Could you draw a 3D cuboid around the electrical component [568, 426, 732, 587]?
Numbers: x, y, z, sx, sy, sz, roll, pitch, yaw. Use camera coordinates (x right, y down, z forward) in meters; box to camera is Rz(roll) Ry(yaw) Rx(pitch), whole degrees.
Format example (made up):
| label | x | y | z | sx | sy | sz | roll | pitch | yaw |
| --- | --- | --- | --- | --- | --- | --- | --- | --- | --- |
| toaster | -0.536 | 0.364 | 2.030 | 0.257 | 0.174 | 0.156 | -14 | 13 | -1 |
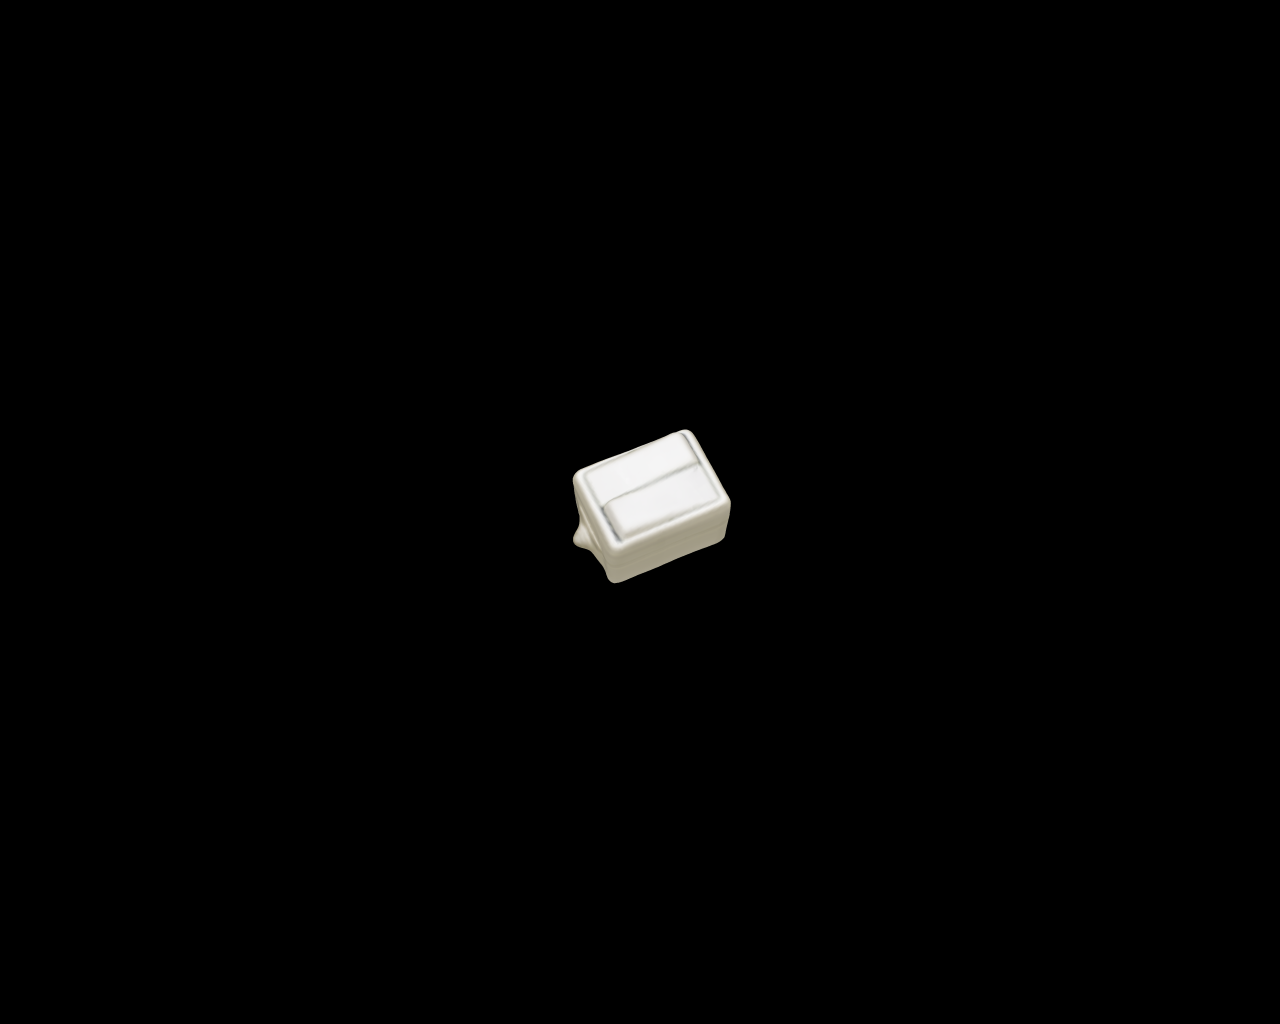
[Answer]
| label | x | y | z | sx | sy | sz | roll | pitch | yaw |
| --- | --- | --- | --- | --- | --- | --- | --- | --- | --- |
| electrical component | 0.001 | -0.003 | 0.650 | 0.096 | 0.062 | 0.061 | -22 | -24 | -10 |
